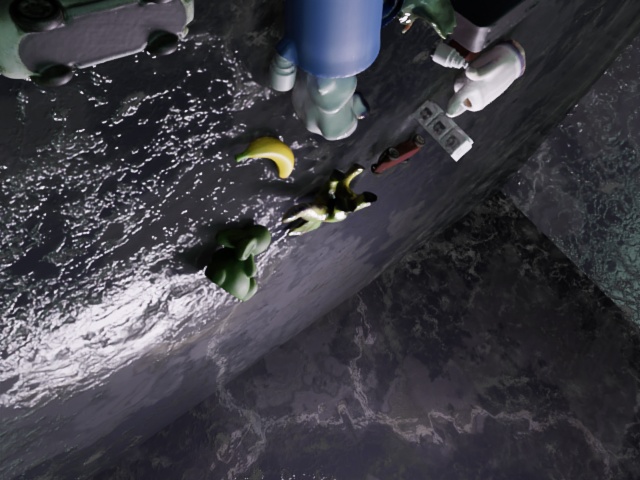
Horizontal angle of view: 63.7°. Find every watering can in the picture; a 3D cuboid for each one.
[{"bbox_3d":[0.407,-0.402,1.259,0.224,0.104,0.346,-41,-6,2],"label":"watering can"}]

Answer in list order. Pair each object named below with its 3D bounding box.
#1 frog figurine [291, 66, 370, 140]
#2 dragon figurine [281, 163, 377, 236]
[{"bbox_3d":[0.007,-0.221,0.801,0.122,0.136,0.161,-16,10,17],"label":"frog figurine"},{"bbox_3d":[0.004,-0.066,1.302,0.415,0.123,0.238,-23,-15,-42],"label":"dragon figurine"}]
